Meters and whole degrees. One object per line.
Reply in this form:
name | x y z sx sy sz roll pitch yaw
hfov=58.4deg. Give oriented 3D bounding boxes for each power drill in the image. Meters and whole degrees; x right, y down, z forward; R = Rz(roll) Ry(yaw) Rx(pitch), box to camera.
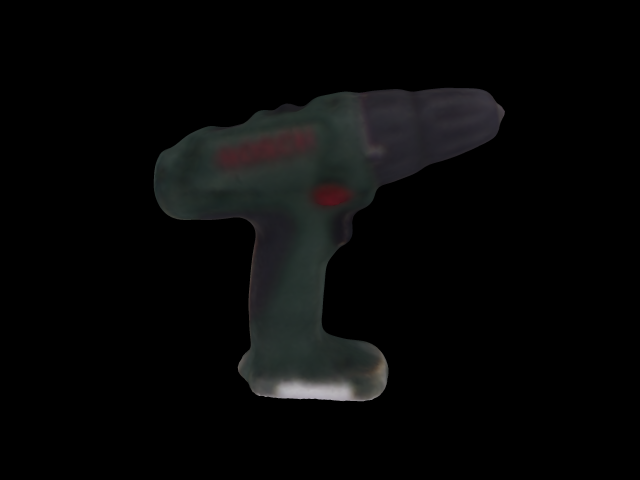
power drill | 0.004 0.001 0.400 0.229 0.208 0.075 1 15 5
